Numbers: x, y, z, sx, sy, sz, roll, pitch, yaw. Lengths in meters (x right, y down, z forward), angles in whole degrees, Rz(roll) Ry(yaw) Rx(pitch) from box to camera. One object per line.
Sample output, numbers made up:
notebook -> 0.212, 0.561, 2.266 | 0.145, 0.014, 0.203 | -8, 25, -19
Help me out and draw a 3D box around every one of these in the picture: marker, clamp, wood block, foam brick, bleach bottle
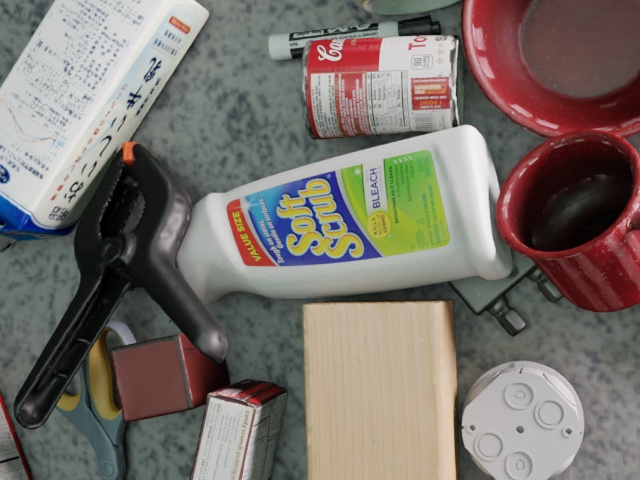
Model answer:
marker -> 0.024, -0.142, 0.749 | 0.121, 0.020, 0.020 | -5, 87, 13
clamp -> -0.138, 0.023, 0.720 | 0.165, 0.036, 0.210 | -26, 47, 19
wood block -> 0.044, 0.142, 0.698 | 0.091, 0.090, 0.206 | -2, 88, 13
foam brick -> -0.102, 0.092, 0.739 | 0.051, 0.078, 0.053 | -14, 85, 14
bleach bottle -> -0.005, 0.001, 0.719 | 0.251, 0.068, 0.102 | -14, 73, 20

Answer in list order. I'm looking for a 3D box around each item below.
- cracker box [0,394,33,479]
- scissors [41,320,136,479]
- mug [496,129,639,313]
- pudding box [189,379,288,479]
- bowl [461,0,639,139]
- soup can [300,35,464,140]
cracker box -> -0.307, 0.178, 0.786 | 0.164, 0.072, 0.214 | -25, 82, 10
scissors -> -0.168, 0.155, 0.782 | 0.096, 0.016, 0.202 | 9, 100, 27
mug -> 0.177, -0.006, 0.652 | 0.117, 0.081, 0.093 | 12, 67, 45
pudding box -> -0.059, 0.155, 0.720 | 0.039, 0.090, 0.113 | 10, 91, 12
bowl -> 0.174, -0.140, 0.695 | 0.162, 0.055, 0.162 | -1, 88, 13
soup can -> 0.043, -0.102, 0.718 | 0.102, 0.068, 0.068 | 0, 88, 12
